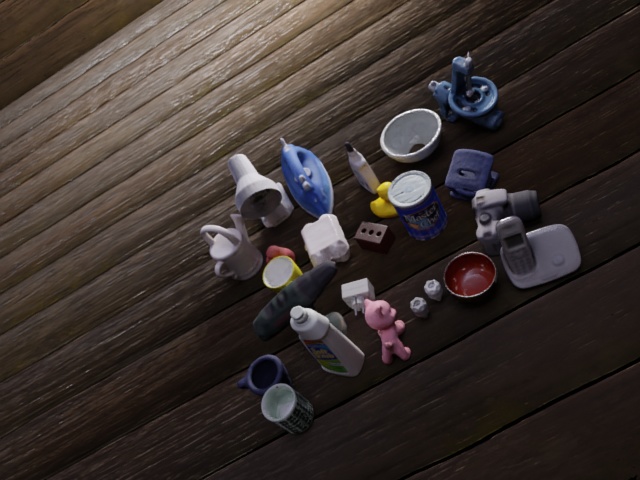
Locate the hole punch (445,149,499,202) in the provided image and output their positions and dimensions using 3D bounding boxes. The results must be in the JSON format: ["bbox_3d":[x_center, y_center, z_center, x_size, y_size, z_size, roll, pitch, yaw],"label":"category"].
[{"bbox_3d":[0.357,-0.151,1.354,0.108,0.091,0.101,18,67,38],"label":"hole punch"}]

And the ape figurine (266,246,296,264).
[{"bbox_3d":[-0.108,0.046,1.479,0.076,0.092,0.077,-43,47,-4],"label":"ape figurine"}]

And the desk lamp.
[{"bbox_3d":[-0.165,-0.125,1.556,0.118,0.214,0.202,-34,47,4],"label":"desk lamp"}]

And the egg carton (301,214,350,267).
[{"bbox_3d":[0.013,0.005,1.454,0.107,0.070,0.150,-30,47,8],"label":"egg carton"}]

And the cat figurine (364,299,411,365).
[{"bbox_3d":[0.136,0.184,1.215,0.067,0.118,0.127,-22,49,15],"label":"cat figurine"}]

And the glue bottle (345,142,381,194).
[{"bbox_3d":[0.103,-0.193,1.476,0.037,0.174,0.078,-41,47,-2],"label":"glue bottle"}]

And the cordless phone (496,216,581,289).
[{"bbox_3d":[0.426,0.006,1.131,0.147,0.186,0.094,-24,48,13],"label":"cordless phone"}]

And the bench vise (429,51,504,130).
[{"bbox_3d":[0.345,-0.373,1.436,0.206,0.220,0.121,11,64,36],"label":"bench vise"}]

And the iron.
[{"bbox_3d":[-0.043,-0.171,1.568,0.118,0.142,0.257,-32,47,6],"label":"iron"}]

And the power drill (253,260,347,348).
[{"bbox_3d":[-0.024,0.159,1.265,0.229,0.209,0.075,-35,47,3],"label":"power drill"}]

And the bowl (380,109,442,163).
[{"bbox_3d":[0.248,-0.262,1.511,0.167,0.075,0.167,-16,51,20],"label":"bowl"}]

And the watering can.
[{"bbox_3d":[-0.240,0.012,1.511,0.100,0.195,0.173,-18,50,18],"label":"watering can"}]

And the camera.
[{"bbox_3d":[0.408,-0.057,1.247,0.136,0.101,0.143,-12,52,22],"label":"camera"}]

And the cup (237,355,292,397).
[{"bbox_3d":[-0.115,0.320,1.277,0.117,0.095,0.091,-23,48,14],"label":"cup"}]

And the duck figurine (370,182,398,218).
[{"bbox_3d":[0.170,-0.108,1.435,0.104,0.086,0.077,-21,49,16],"label":"duck figurine"}]
